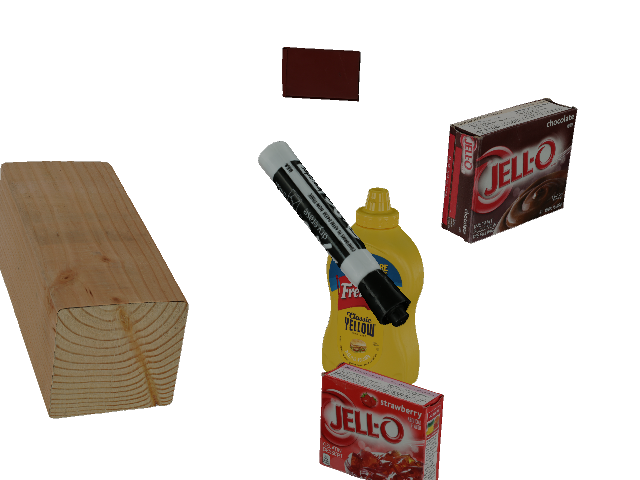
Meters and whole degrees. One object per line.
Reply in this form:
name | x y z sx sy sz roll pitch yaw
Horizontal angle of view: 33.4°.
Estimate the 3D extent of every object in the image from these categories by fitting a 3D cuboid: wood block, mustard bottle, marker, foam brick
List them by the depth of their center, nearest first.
marker | 0.007 -0.004 0.550 0.020 0.121 0.020 -30 -26 -16
wood block | -0.176 0.027 0.790 0.090 0.091 0.206 -2 31 -27
mustard bottle | 0.051 0.044 1.026 0.096 0.192 0.058 12 19 31
foam brick | 0.000 -0.172 1.100 0.078 0.051 0.053 2 11 -5

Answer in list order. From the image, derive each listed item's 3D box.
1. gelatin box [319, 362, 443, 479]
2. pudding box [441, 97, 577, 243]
gelatin box | 0.041 0.135 0.757 0.089 0.073 0.030 14 21 33
pudding box | 0.149 -0.058 0.845 0.113 0.090 0.039 -20 36 -35
